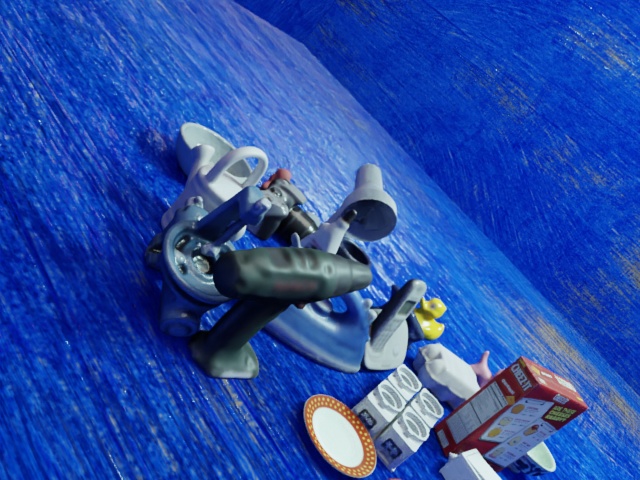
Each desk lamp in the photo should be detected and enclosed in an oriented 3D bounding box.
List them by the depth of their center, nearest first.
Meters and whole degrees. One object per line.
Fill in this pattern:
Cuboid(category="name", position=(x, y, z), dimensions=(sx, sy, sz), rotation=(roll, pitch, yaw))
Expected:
Cuboid(category="desk lamp", position=(0.066, -0.059, 1.256), dimensions=(0.118, 0.213, 0.203), rotation=(33, 23, -25))

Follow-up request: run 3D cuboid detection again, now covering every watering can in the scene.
Cuboid(category="watering can", position=(-0.162, -0.079, 0.907), dimensions=(0.173, 0.194, 0.101), rotation=(46, 21, 8))

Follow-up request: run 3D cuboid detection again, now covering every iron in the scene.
Cuboid(category="iron", position=(0.005, 0.104, 0.928), dimensions=(0.259, 0.141, 0.118), rotation=(37, 21, -15))

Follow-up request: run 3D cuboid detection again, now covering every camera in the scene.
Cuboid(category="camera", position=(-0.068, -0.049, 1.154), dimensions=(0.137, 0.100, 0.143), rotation=(42, 20, 0))

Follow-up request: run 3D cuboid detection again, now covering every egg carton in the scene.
Cuboid(category="egg carton", position=(0.256, 0.277, 1.147), dimensions=(0.151, 0.069, 0.107), rotation=(36, 21, -17))

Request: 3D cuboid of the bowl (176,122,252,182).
Cuboid(category="bowl", position=(-0.217, -0.146, 1.111), dimensions=(0.168, 0.074, 0.167), rotation=(36, 21, -16))

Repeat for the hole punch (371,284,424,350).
Cuboid(category="hole punch", position=(0.173, 0.159, 1.196), dimensions=(0.101, 0.091, 0.108), rotation=(26, 26, -38))

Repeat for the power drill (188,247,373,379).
Cuboid(category="power drill", position=(-0.062, 0.088, 0.742), dimensions=(0.231, 0.208, 0.075), rotation=(17, 32, -49))

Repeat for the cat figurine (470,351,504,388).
Cuboid(category="cat figurine", position=(0.388, 0.306, 1.262), dimensions=(0.067, 0.117, 0.127), rotation=(12, 36, -54))

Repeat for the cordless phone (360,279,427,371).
Cuboid(category="cordless phone", position=(0.142, 0.147, 1.028), dimensions=(0.148, 0.185, 0.094), rotation=(13, 35, -53))

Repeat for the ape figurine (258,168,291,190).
Cuboid(category="ape figurine", position=(-0.097, -0.118, 1.250), dimensions=(0.076, 0.092, 0.078), rotation=(52, 22, 23))

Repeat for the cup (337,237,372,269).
Cuboid(category="cup", position=(0.033, 0.050, 1.152), dimensions=(0.118, 0.095, 0.091), rotation=(29, 24, -32))

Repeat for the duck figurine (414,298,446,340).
Cuboid(category="duck figurine", position=(0.254, 0.175, 1.320), dimensions=(0.105, 0.086, 0.077), rotation=(36, 21, -17))

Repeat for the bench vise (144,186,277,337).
Cuboid(category="bench vise", position=(-0.154, -0.010, 0.751), dimensions=(0.122, 0.219, 0.207), rotation=(17, 33, -50))

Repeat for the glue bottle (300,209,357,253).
Cuboid(category="glue bottle", position=(0.010, 0.004, 1.088), dimensions=(0.078, 0.173, 0.037), rotation=(49, 21, 17))
